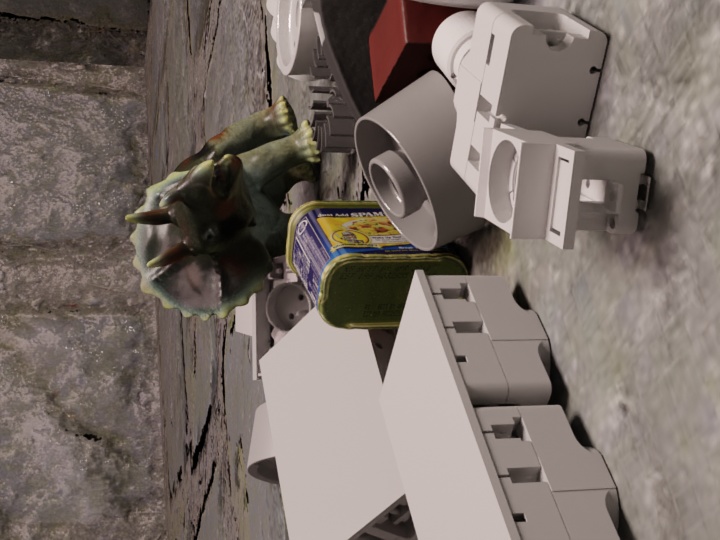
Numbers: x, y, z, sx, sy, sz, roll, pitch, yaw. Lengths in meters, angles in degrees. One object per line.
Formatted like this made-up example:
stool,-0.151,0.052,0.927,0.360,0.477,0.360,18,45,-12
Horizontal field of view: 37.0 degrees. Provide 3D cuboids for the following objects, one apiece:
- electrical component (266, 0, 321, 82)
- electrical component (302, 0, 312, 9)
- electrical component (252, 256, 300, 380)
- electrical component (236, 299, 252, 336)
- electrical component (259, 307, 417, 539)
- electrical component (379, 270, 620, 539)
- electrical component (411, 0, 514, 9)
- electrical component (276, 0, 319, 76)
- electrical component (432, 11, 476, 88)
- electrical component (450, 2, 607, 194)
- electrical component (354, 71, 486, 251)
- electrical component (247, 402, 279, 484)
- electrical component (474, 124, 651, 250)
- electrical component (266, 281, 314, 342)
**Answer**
electrical component,-0.062,-0.232,1.058,0.073,0.052,0.138,108,156,-47
electrical component,-0.014,-0.235,0.861,0.042,0.064,0.081,-148,59,-81
electrical component,-0.061,0.042,1.016,0.063,0.079,0.121,-8,80,46
electrical component,-0.089,0.024,1.133,0.150,0.062,0.089,178,92,-75
electrical component,-0.001,0.108,0.726,0.105,0.060,0.186,-44,38,25
electrical component,0.068,0.101,0.563,0.186,0.060,0.105,-107,23,-46
electrical component,0.050,-0.177,0.604,0.080,0.080,0.051,-145,62,-71
electrical component,-0.034,-0.223,0.941,0.108,0.060,0.108,180,90,-75
electrical component,0.068,-0.117,0.606,0.078,0.040,0.040,-114,28,-56
electrical component,0.081,-0.084,0.540,0.055,0.050,0.089,-118,33,-59
electrical component,0.042,-0.064,0.649,0.099,0.064,0.099,54,163,24
electrical component,-0.035,0.131,0.858,0.108,0.108,0.060,121,152,-62
electrical component,0.090,-0.039,0.481,0.081,0.064,0.042,-133,46,-68
electrical component,-0.052,0.046,0.939,0.079,0.044,0.077,-63,-20,13
